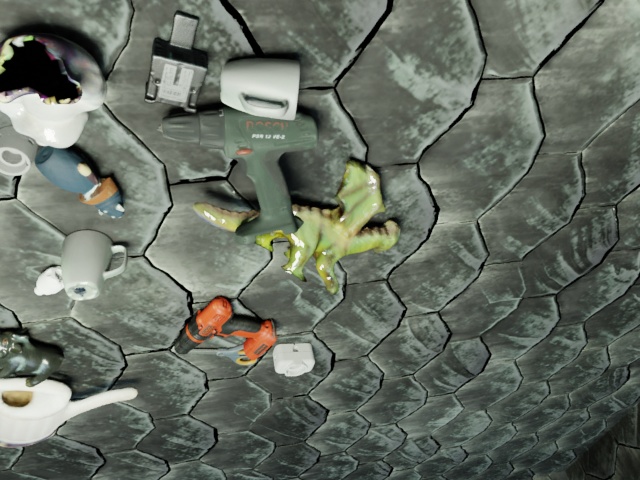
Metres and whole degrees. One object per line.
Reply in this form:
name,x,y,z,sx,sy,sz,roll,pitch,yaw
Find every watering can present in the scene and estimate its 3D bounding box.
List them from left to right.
watering can,-0.612,0.381,1.161,0.346,0.106,0.220,13,132,-27

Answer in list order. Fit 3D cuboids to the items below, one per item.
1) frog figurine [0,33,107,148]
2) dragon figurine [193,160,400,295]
frog figurine,-0.344,-0.188,0.666,0.138,0.123,0.158,-17,175,-11
dragon figurine,0.003,-0.047,0.925,0.405,0.124,0.241,31,103,-41
